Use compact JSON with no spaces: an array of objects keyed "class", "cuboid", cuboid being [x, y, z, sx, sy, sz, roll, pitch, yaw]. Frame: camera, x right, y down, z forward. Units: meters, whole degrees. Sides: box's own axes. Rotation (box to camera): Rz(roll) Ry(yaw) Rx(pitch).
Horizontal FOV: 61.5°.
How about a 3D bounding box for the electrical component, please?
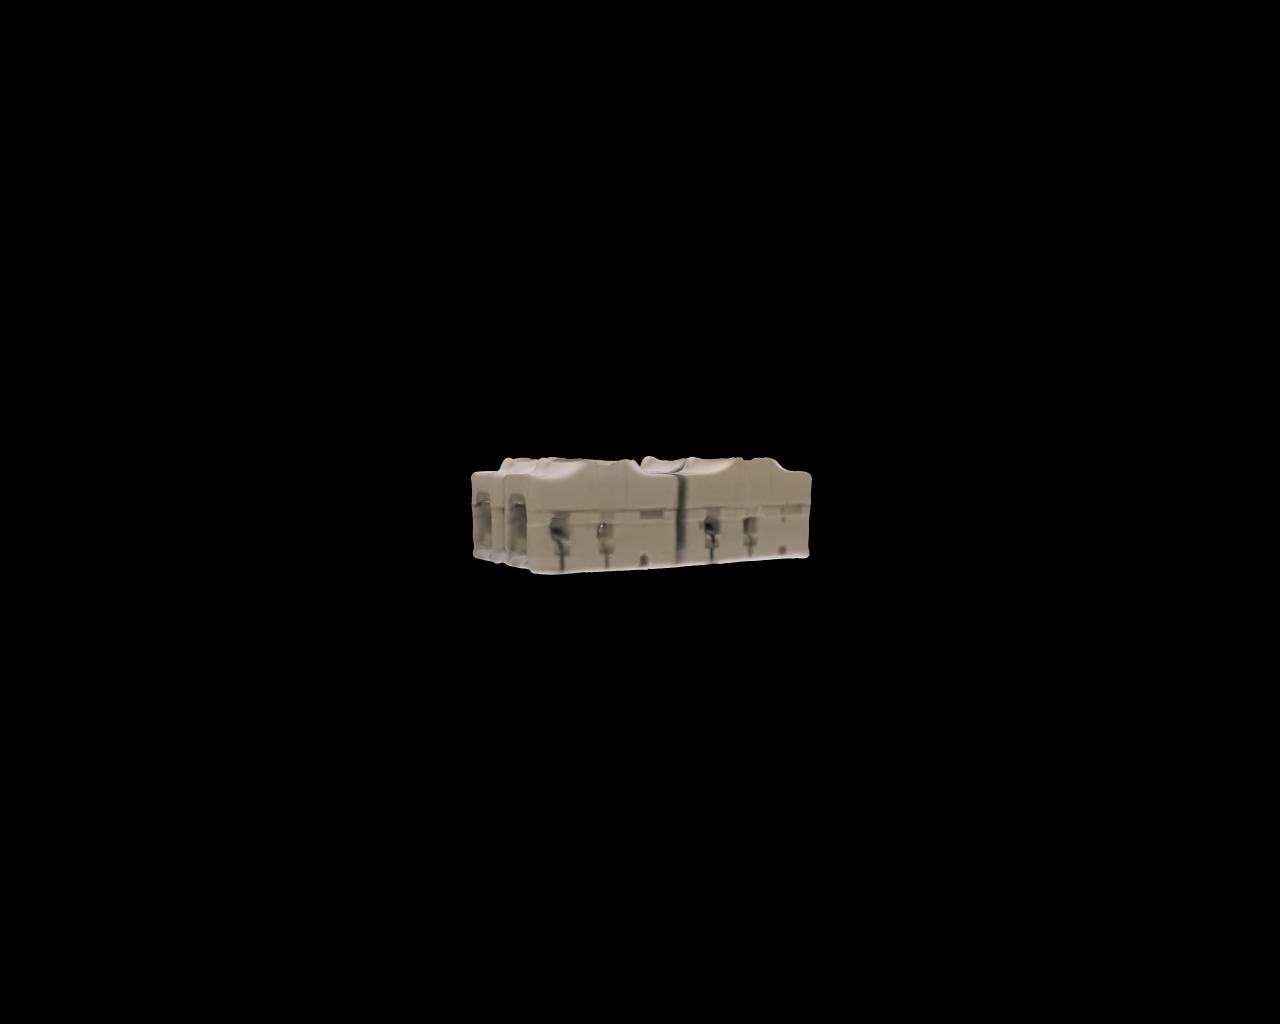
[{"class":"electrical component","cuboid":[0.001,-0.003,0.650,0.186,0.060,0.105,-2,4,-27]}]
